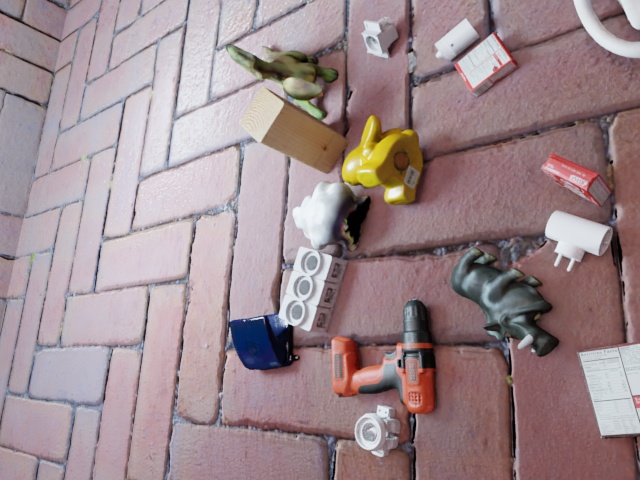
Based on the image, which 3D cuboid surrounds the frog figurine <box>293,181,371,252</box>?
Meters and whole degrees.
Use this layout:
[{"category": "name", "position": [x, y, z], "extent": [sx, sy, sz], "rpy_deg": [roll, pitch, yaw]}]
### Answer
[{"category": "frog figurine", "position": [0.003, -0.052, 1.025], "extent": [0.160, 0.123, 0.136], "rpy_deg": [15, 106, 30]}]

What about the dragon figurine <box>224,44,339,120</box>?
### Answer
[{"category": "dragon figurine", "position": [-0.103, -0.390, 1.146], "extent": [0.417, 0.242, 0.121], "rpy_deg": [43, 111, 37]}]

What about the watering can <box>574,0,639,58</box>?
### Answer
[{"category": "watering can", "position": [0.481, -0.429, 0.758], "extent": [0.222, 0.103, 0.354], "rpy_deg": [-24, 60, 34]}]
